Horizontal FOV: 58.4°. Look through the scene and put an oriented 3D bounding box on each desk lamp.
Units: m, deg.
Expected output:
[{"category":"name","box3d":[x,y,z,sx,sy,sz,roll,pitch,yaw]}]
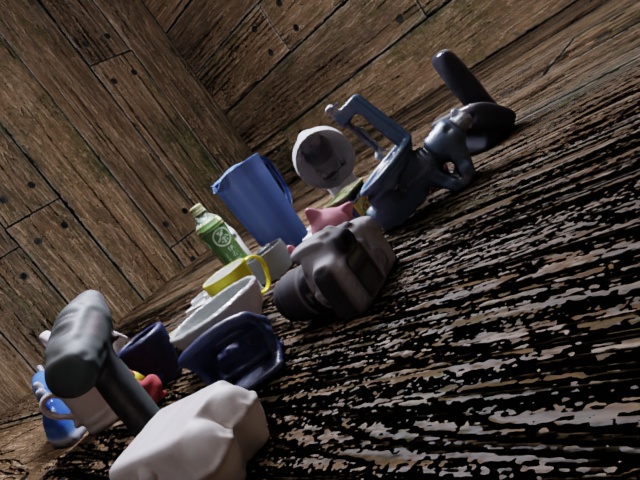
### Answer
[{"category":"desk lamp","box3d":[0.027,-0.138,1.188,0.118,0.213,0.203,-36,10,2]}]

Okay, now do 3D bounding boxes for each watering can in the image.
[{"category":"watering can","box3d":[-0.416,0.232,1.011,0.100,0.194,0.173,-28,13,40]}]

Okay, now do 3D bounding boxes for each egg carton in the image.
[{"category":"egg carton","box3d":[-0.120,0.193,0.523,0.150,0.069,0.107,-31,11,29]}]

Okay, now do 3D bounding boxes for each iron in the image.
[{"category":"iron","box3d":[-0.522,0.317,1.135,0.119,0.141,0.257,-40,10,-20]}]

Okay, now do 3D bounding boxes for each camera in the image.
[{"category":"camera","box3d":[0.007,0.039,0.732,0.136,0.101,0.143,-29,11,34]}]

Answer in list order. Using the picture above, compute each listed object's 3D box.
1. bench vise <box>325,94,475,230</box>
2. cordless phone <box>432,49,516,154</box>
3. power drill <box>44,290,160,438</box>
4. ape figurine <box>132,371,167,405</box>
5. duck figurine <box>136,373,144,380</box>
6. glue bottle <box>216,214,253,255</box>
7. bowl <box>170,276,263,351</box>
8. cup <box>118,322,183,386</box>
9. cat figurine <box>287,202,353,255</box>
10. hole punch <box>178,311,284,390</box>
[{"category":"bench vise","box3d":[0.122,-0.151,0.891,0.207,0.220,0.121,-36,10,-1]},{"category":"cordless phone","box3d":[0.247,-0.248,1.028,0.094,0.185,0.147,-40,11,-24]},{"category":"power drill","box3d":[-0.255,0.166,0.713,0.075,0.208,0.229,-37,10,-5]},{"category":"ape figurine","box3d":[-0.294,0.232,0.890,0.077,0.092,0.076,-31,11,27]},{"category":"duck figurine","box3d":[-0.398,0.262,1.135,0.077,0.086,0.105,-26,14,45]},{"category":"glue bottle","box3d":[-0.230,0.003,1.539,0.037,0.173,0.078,-38,10,-9]},{"category":"bowl","box3d":[-0.151,0.134,0.911,0.167,0.075,0.167,-35,9,7]},{"category":"cup","box3d":[-0.289,0.210,0.970,0.118,0.095,0.091,-42,11,-32]},{"category":"cat figurine","box3d":[0.008,0.003,0.855,0.127,0.118,0.067,-31,11,26]},{"category":"hole punch","box3d":[-0.107,0.135,0.696,0.108,0.091,0.101,-36,9,1]}]
